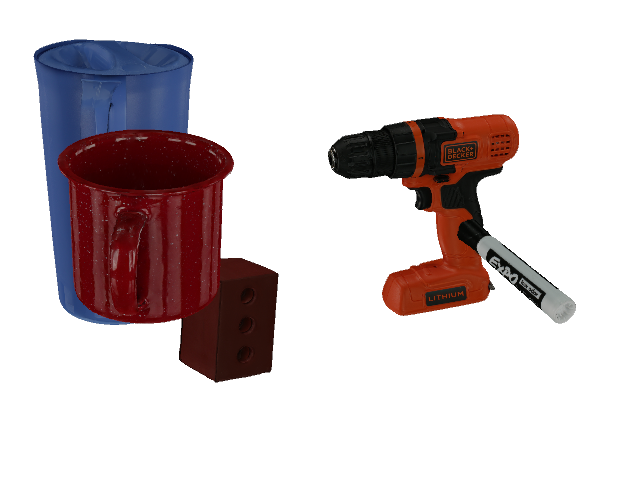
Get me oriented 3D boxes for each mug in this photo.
[{"bbox_3d":[-0.095,-0.002,0.575,0.093,0.081,0.117,3,25,-2],"label":"mug"}]

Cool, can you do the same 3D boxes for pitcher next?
[{"bbox_3d":[-0.182,-0.048,0.939,0.145,0.243,0.148,22,29,38],"label":"pitcher"}]

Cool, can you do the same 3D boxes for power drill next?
[{"bbox_3d":[0.097,-0.024,1.011,0.184,0.188,0.057,-8,27,-14],"label":"power drill"}]

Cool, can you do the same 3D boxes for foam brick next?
[{"bbox_3d":[-0.068,0.056,0.784,0.052,0.078,0.051,-6,16,-38],"label":"foam brick"}]

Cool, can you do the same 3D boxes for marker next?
[{"bbox_3d":[0.136,0.019,0.758,0.020,0.020,0.121,0,29,-32],"label":"marker"}]
